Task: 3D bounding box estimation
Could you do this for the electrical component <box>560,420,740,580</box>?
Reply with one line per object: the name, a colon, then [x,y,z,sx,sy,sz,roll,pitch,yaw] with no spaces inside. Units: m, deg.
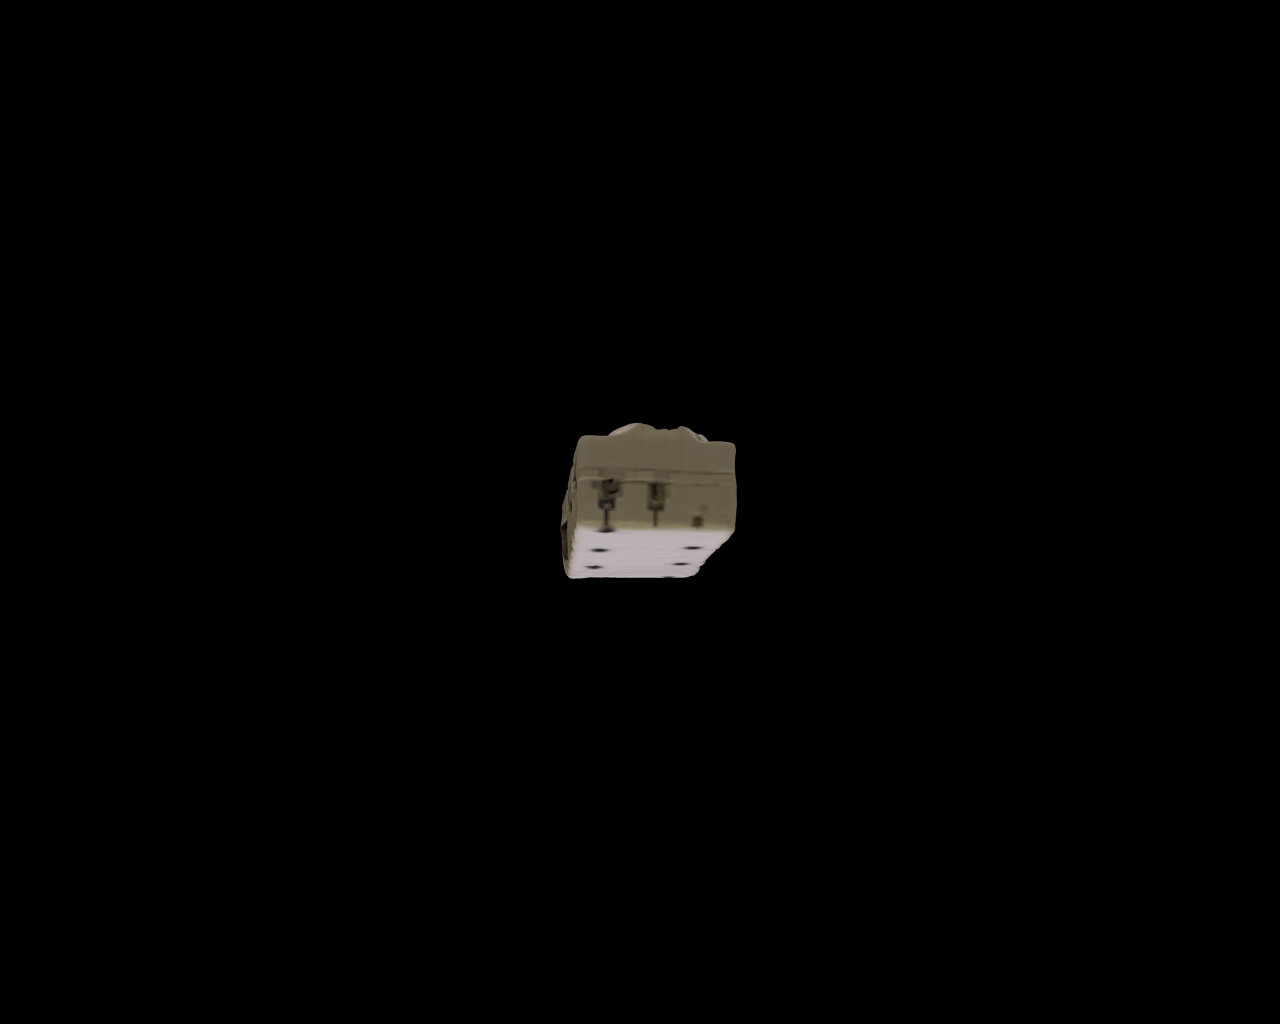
electrical component: [0.001,-0.003,0.650,0.089,0.062,0.150,2,-13,-7]
